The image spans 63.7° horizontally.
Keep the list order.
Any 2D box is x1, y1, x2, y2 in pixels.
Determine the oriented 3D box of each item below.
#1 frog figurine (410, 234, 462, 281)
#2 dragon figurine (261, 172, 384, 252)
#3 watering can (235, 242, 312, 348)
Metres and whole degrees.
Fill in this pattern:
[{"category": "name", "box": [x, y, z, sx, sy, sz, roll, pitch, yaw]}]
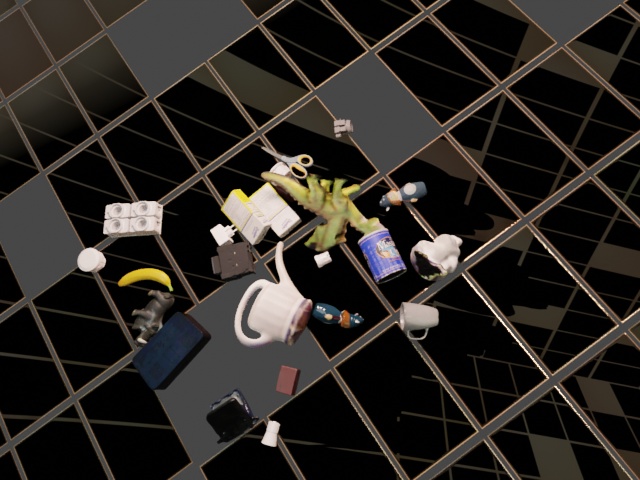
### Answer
[{"category": "frog figurine", "box": [0.358, 0.044, 1.576, 0.138, 0.120, 0.162, 25, 44, 24]}, {"category": "dragon figurine", "box": [0.005, -0.083, 1.646, 0.410, 0.122, 0.243, 6, 90, 4]}, {"category": "watering can", "box": [-0.124, 0.183, 1.608, 0.225, 0.102, 0.353, 21, 69, 14]}]
